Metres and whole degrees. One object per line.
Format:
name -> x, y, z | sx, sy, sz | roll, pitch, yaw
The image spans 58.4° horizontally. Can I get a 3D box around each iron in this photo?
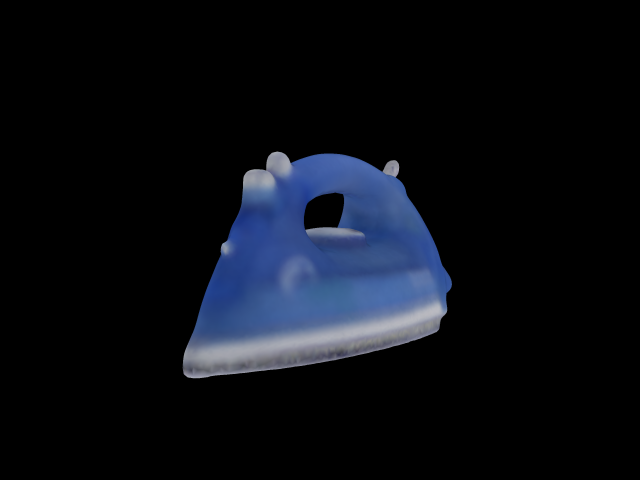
iron -> 0.004, 0.001, 0.400 | 0.118, 0.141, 0.259 | 0, 0, 32
